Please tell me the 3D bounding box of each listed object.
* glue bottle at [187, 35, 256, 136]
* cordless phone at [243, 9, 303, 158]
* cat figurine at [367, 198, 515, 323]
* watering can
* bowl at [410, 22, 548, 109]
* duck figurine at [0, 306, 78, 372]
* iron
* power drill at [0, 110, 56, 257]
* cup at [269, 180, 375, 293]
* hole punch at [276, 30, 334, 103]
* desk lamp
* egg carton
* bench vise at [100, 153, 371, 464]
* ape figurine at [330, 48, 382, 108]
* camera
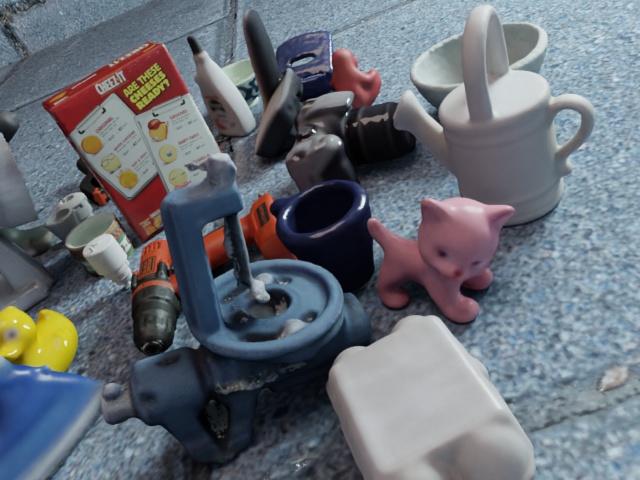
[{"bbox_3d":[-0.169,-0.248,0.925,0.077,0.173,0.037,9,47,39],"label":"glue bottle"},{"bbox_3d":[-0.080,-0.227,0.832,0.094,0.185,0.147,-17,36,12],"label":"cordless phone"},{"bbox_3d":[0.097,0.004,0.478,0.127,0.118,0.067,6,46,37],"label":"cat figurine"},{"bbox_3d":[0.154,-0.115,0.531,0.172,0.194,0.101,-14,36,16],"label":"watering can"},{"bbox_3d":[0.202,-0.203,0.721,0.167,0.075,0.167,-17,36,13],"label":"bowl"},{"bbox_3d":[-0.323,0.109,0.630,0.077,0.086,0.104,-16,36,13],"label":"duck figurine"},{"bbox_3d":[-0.325,0.177,0.493,0.259,0.142,0.118,-42,38,-22],"label":"iron"},{"bbox_3d":[-0.498,-0.064,0.858,0.229,0.209,0.075,-23,35,3],"label":"power drill"},{"bbox_3d":[0.005,0.002,0.558,0.117,0.095,0.092,13,50,42],"label":"cup"},{"bbox_3d":[-0.019,-0.285,0.952,0.108,0.091,0.101,-12,37,18],"label":"hole punch"},{"bbox_3d":[-0.441,-0.006,0.741,0.203,0.214,0.117,-39,37,-18],"label":"desk lamp"},{"bbox_3d":[0.069,0.120,0.387,0.107,0.070,0.150,-28,35,-3],"label":"egg carton"},{"bbox_3d":[-0.073,0.060,0.421,0.208,0.220,0.121,-42,38,-23],"label":"bench vise"},{"bbox_3d":[0.046,-0.243,0.856,0.077,0.092,0.076,6,45,37],"label":"ape figurine"},{"bbox_3d":[0.040,-0.124,0.697,0.136,0.101,0.143,-7,39,24],"label":"camera"}]
